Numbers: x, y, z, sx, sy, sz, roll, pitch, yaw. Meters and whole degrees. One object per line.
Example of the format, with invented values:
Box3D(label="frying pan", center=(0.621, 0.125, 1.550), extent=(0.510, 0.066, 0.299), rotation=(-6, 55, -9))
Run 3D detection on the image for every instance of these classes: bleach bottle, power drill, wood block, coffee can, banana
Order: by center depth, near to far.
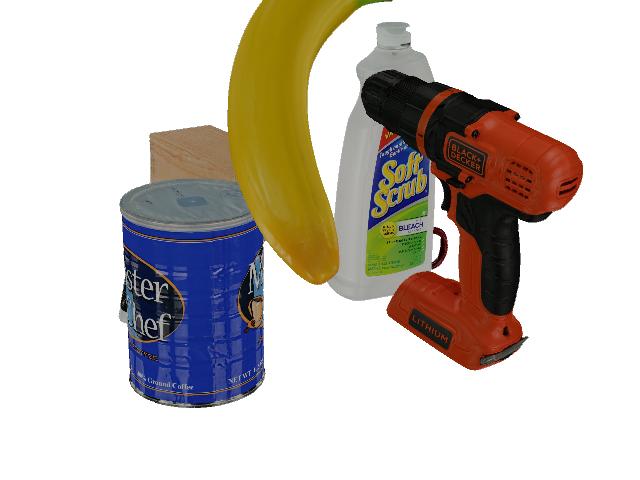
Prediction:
Box3D(label="banana", center=(-0.010, -0.069, 0.505), extent=(0.069, 0.197, 0.037), rotation=(9, -34, 5))
Box3D(label="power drill", center=(0.092, -0.016, 0.760), extent=(0.057, 0.188, 0.185), rotation=(-23, 40, -33))
Box3D(label="coffee can", center=(-0.091, 0.036, 0.779), extent=(0.103, 0.140, 0.103), rotation=(1, 20, 0))
Box3D(label="bleach bottle", center=(0.058, -0.074, 0.991), extent=(0.102, 0.251, 0.068), rotation=(-10, 24, -23))
Box3D(label="wood block", center=(-0.119, -0.070, 1.286), extent=(0.090, 0.090, 0.206), rotation=(-12, 24, -33))

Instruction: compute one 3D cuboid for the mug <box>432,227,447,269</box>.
Box3D(label="mug", center=(0.089, 0.008, 1.236), extent=(0.117, 0.081, 0.093), rotation=(3, 25, -7))

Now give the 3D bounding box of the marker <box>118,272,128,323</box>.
Box3D(label="marker", center=(-0.184, 0.031, 1.060), extent=(0.020, 0.121, 0.020), rotation=(10, 34, -7))
